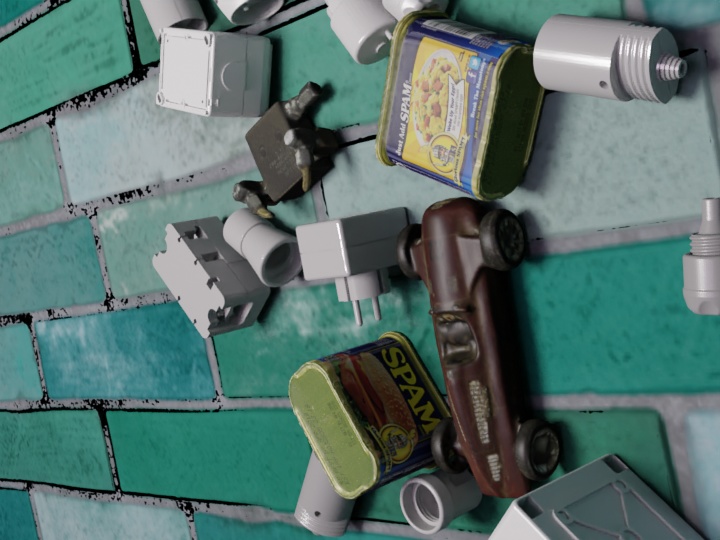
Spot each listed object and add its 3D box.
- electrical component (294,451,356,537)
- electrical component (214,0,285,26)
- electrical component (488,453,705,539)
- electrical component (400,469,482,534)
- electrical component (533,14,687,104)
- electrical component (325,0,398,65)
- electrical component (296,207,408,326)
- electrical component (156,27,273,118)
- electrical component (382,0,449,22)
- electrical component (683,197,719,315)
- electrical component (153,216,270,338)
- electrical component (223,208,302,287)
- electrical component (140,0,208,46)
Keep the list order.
[{"bbox_3d":[-0.024,0.174,0.837,0.043,0.043,0.081,37,125,34],"label":"electrical component"},{"bbox_3d":[-0.080,-0.234,0.791,0.079,0.043,0.077,-33,76,45],"label":"electrical component"},{"bbox_3d":[0.143,0.172,0.617,0.109,0.109,0.056,45,126,29],"label":"electrical component"},{"bbox_3d":[0.057,0.157,0.747,0.040,0.046,0.040,14,110,43],"label":"electrical component"},{"bbox_3d":[0.141,-0.115,0.592,0.081,0.043,0.043,19,114,42],"label":"electrical component"},{"bbox_3d":[-0.003,-0.175,0.728,0.078,0.040,0.040,56,133,20],"label":"electrical component"},{"bbox_3d":[0.000,0.000,0.752,0.047,0.066,0.076,-6,96,47],"label":"electrical component"},{"bbox_3d":[-0.115,-0.154,0.838,0.096,0.061,0.061,20,109,49],"label":"electrical component"},{"bbox_3d":[0.028,-0.182,0.699,0.061,0.035,0.035,49,130,29],"label":"electrical component"},{"bbox_3d":[0.190,-0.008,0.575,0.035,0.035,0.061,2,99,46],"label":"electrical component"},{"bbox_3d":[-0.119,0.004,0.884,0.089,0.056,0.050,51,131,25],"label":"electrical component"},{"bbox_3d":[-0.078,-0.021,0.847,0.065,0.044,0.044,39,126,39],"label":"electrical component"},{"bbox_3d":[-0.159,-0.227,0.875,0.043,0.043,0.081,-36,74,45],"label":"electrical component"}]
